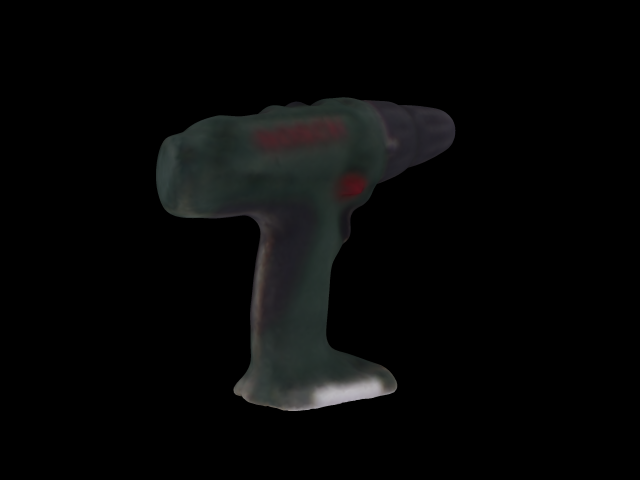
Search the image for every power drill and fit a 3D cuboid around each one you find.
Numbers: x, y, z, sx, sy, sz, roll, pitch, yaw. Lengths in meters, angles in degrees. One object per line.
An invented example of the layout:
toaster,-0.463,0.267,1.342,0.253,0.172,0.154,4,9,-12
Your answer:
power drill,0.004,0.001,0.400,0.230,0.208,0.075,0,0,-32
